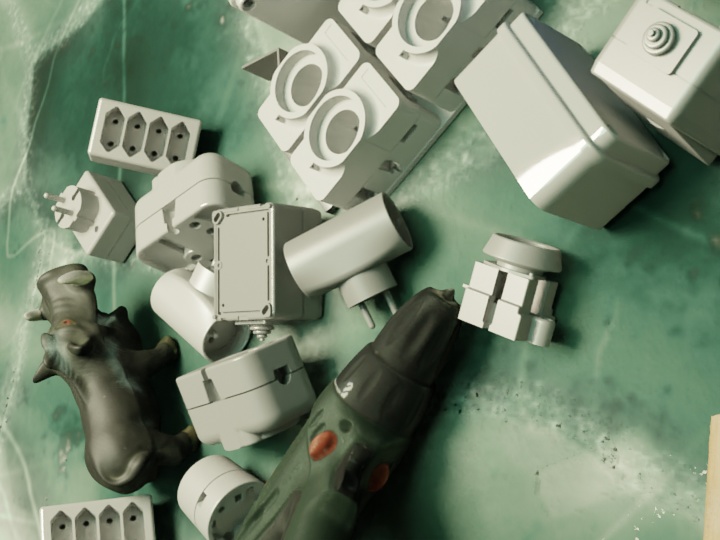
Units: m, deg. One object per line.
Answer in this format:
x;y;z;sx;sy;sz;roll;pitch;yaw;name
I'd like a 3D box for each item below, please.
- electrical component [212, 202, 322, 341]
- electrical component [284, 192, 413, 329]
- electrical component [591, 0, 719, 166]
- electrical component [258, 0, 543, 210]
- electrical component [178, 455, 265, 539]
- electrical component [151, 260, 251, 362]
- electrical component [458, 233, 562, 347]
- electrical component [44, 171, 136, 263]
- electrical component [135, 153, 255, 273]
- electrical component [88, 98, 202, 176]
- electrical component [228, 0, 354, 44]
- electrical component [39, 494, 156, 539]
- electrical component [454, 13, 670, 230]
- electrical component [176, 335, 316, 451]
-0.064;0.003;0.776;0.062;0.061;0.096;-4;84;40;electrical component
0.000;0.000;0.724;0.077;0.043;0.079;-27;86;13;electrical component
0.170;-0.102;0.571;0.061;0.096;0.061;46;110;38;electrical component
0.019;-0.142;0.737;0.186;0.060;0.105;-50;52;20;electrical component
-0.097;0.164;0.764;0.047;0.055;0.055;29;98;45;electrical component
-0.114;0.018;0.821;0.077;0.044;0.079;35;102;41;electrical component
0.093;0.010;0.645;0.066;0.048;0.055;21;101;42;electrical component
-0.234;-0.050;0.920;0.047;0.077;0.065;-54;51;17;electrical component
-0.129;-0.046;0.838;0.095;0.054;0.059;-31;51;29;electrical component
-0.178;-0.104;0.895;0.076;0.083;0.047;163;118;-79;electrical component
-0.028;-0.220;0.765;0.109;0.109;0.056;-44;52;24;electrical component
-0.203;0.209;0.836;0.075;0.083;0.047;116;147;-64;electrical component
0.117;-0.087;0.626;0.057;0.078;0.113;-45;54;27;electrical component
-0.079;0.088;0.752;0.095;0.054;0.059;-22;90;47;electrical component
